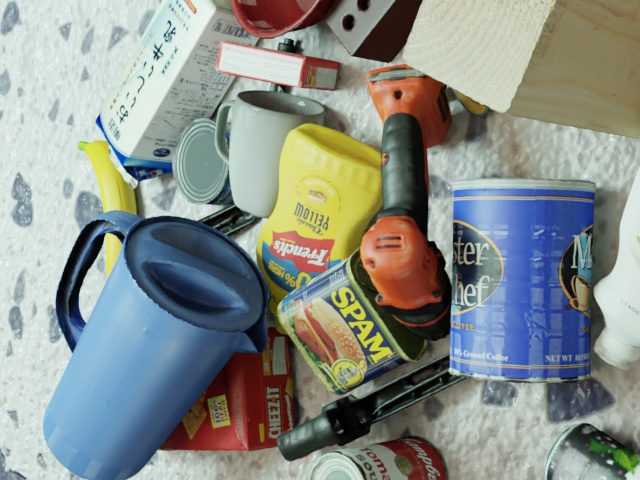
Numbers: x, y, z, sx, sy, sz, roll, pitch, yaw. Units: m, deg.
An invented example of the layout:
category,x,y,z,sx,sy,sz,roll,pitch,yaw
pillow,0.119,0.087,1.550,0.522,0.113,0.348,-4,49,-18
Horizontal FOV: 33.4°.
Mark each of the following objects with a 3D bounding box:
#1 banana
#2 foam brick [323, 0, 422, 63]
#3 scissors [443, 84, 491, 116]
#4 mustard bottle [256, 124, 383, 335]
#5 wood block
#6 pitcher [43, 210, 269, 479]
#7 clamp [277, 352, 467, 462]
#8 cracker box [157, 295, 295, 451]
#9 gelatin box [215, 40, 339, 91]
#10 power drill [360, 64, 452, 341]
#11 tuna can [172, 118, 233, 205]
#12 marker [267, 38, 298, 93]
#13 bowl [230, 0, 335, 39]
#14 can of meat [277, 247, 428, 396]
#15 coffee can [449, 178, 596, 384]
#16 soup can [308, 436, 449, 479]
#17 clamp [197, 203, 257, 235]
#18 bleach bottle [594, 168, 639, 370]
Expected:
category,x,y,z,sx,sy,sz,roll,pitch,yaw
banana,-0.226,-0.032,1.176,0.070,0.037,0.198,-38,61,55
foam brick,0.053,-0.197,0.903,0.078,0.051,0.053,-50,58,30
scissors,0.103,-0.163,0.802,0.096,0.016,0.202,39,157,17
mustard bottle,-0.006,0.001,0.937,0.096,0.058,0.192,26,118,15
wood block,0.162,-0.127,0.691,0.091,0.205,0.090,36,113,38
pitcher,-0.163,0.098,0.946,0.243,0.144,0.149,-55,38,32
clamp,0.032,0.144,0.884,0.036,0.164,0.210,65,152,10
cracker box,-0.123,0.122,1.047,0.214,0.071,0.164,-10,82,43
gelatin box,-0.038,-0.155,0.956,0.089,0.073,0.030,14,101,23
power drill,0.075,-0.027,0.828,0.057,0.184,0.187,-5,67,13
tuna can,-0.107,-0.077,1.063,0.086,0.033,0.086,-2,88,43
marker,-0.044,-0.132,1.015,0.020,0.020,0.121,27,107,40
bowl,-0.013,-0.252,0.955,0.162,0.055,0.162,-14,71,46
can of meat,0.026,0.070,0.890,0.084,0.057,0.102,-31,95,28
coffee can,0.146,0.028,0.773,0.103,0.102,0.140,1,90,43
soup can,0.047,0.198,0.864,0.069,0.102,0.068,-2,87,44
clamp,-0.136,0.002,1.066,0.172,0.120,0.039,6,128,58
bleach bottle,0.246,-0.028,0.705,0.103,0.067,0.251,35,115,26
